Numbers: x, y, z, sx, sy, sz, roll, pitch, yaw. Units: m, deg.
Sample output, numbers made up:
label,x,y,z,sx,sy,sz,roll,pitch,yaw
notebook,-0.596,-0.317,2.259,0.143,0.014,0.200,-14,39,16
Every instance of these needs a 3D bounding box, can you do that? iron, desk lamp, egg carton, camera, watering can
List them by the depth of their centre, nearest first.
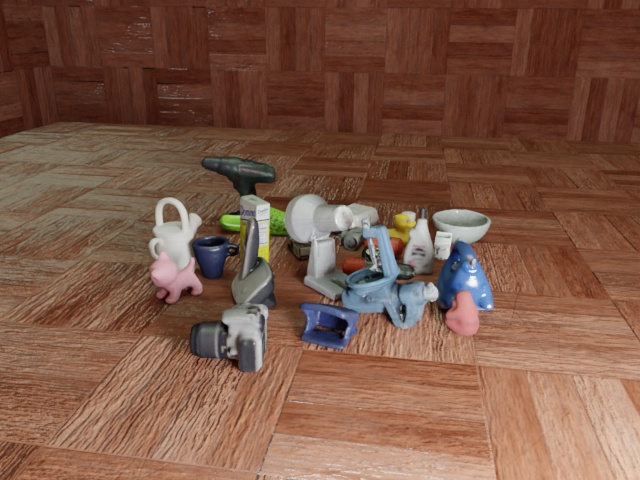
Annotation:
label,x,y,z,sx,sy,sz,roll,pitch,yaw
camera,-0.171,0.173,1.088,0.137,0.101,0.143,0,21,0
iron,0.327,0.065,1.322,0.118,0.141,0.258,1,21,2
desk lamp,0.013,0.005,1.371,0.118,0.214,0.202,-16,26,-36
watering can,-0.366,-0.016,1.444,0.101,0.194,0.173,2,21,5
egg carton,0.107,-0.062,1.747,0.107,0.069,0.151,16,26,35

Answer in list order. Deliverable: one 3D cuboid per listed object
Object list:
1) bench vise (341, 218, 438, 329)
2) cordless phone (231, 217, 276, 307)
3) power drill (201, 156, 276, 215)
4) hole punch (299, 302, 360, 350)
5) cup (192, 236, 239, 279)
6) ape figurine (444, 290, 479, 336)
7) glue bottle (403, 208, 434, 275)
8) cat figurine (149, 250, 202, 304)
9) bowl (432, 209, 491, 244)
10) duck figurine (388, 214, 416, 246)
label,x,y,z,sx,sy,sz,roll,pitch,yaw
bench vise,0.148,0.064,1.211,0.207,0.220,0.121,5,22,11
cordless phone,-0.151,0.052,1.283,0.094,0.185,0.147,-7,22,-18
power drill,-0.254,-0.163,1.807,0.230,0.208,0.075,-4,22,-11
hole punch,0.018,0.155,1.152,0.108,0.091,0.101,9,23,22
cup,-0.255,0.047,1.420,0.117,0.095,0.092,4,21,9
ape figurine,0.296,0.145,1.183,0.078,0.092,0.076,-4,22,-12
glue bottle,0.252,0.001,1.443,0.078,0.173,0.037,5,22,11
cat figurine,-0.335,0.078,1.306,0.067,0.118,0.128,19,28,40
bowl,0.408,-0.031,1.666,0.167,0.075,0.167,1,21,0
duck figurine,0.230,-0.034,1.655,0.104,0.086,0.077,3,21,6
